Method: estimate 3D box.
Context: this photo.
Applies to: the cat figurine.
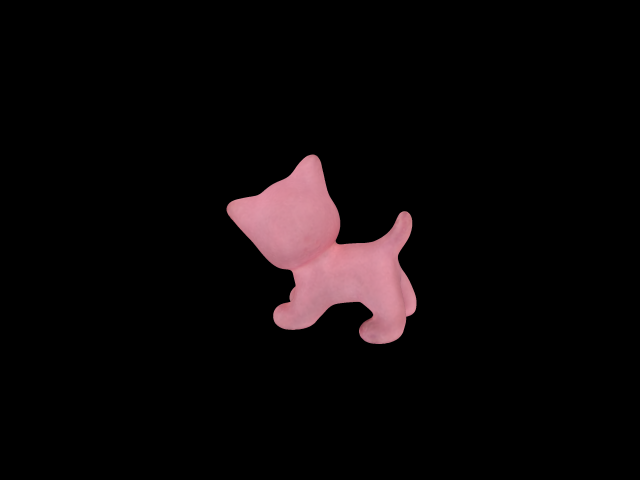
[{"bbox_3d":[0.004,0.001,0.400,0.127,0.118,0.067,5,19,15],"label":"cat figurine"}]
